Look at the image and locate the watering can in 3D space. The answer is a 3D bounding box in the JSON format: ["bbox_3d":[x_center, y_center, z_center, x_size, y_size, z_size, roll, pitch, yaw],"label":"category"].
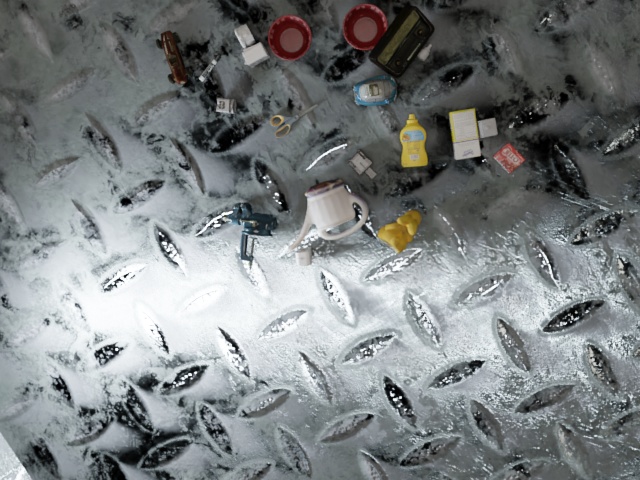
[{"bbox_3d":[0.006,-0.098,1.954,0.347,0.104,0.223,-20,95,7],"label":"watering can"}]
